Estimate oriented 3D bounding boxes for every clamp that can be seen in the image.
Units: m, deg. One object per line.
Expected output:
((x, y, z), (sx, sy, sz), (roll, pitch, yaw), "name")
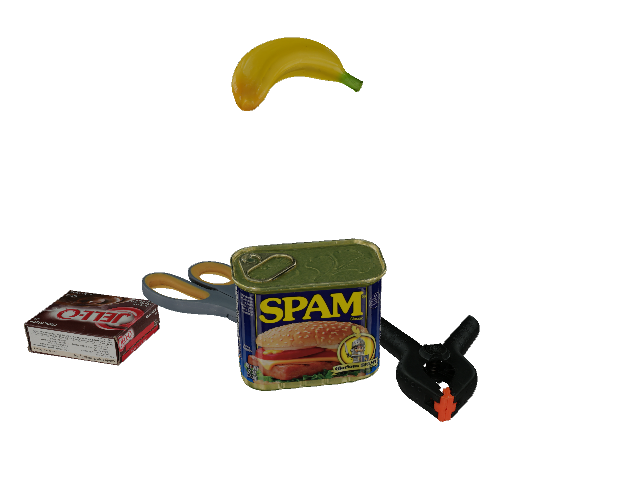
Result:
((0.121, 0.120, 1.070), (0.120, 0.039, 0.171), (-8, 30, -9), "clamp")

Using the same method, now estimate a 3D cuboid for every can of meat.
((-0.008, 0.051, 0.722), (0.102, 0.084, 0.057), (-4, 28, -7), "can of meat")

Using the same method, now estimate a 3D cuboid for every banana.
((-0.031, -0.158, 0.982), (0.070, 0.037, 0.197), (37, 31, 20), "banana")

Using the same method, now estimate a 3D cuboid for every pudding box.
((-0.241, 0.091, 1.130), (0.114, 0.039, 0.090), (4, 21, 20), "pudding box")

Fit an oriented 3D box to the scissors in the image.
((-0.057, 0.055, 0.902), (0.202, 0.016, 0.096), (15, 26, 23), "scissors")
